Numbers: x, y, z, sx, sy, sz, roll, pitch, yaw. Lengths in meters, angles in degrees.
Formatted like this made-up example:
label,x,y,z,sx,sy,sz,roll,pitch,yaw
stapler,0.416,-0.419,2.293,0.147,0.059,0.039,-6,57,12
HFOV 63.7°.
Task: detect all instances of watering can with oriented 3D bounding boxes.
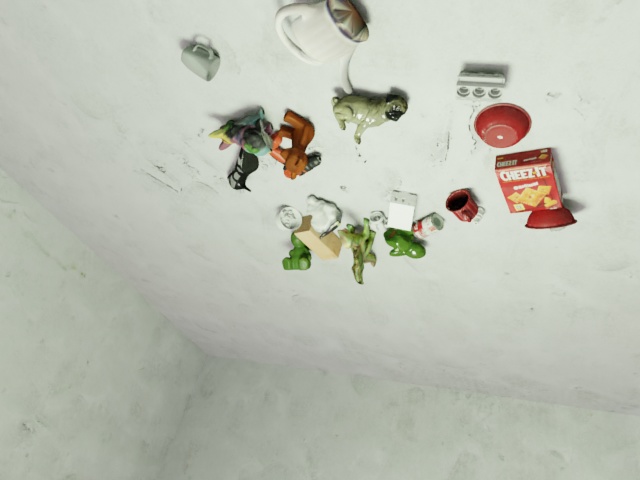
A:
label,x,y,z,sx,sy,sz,roll,pitch,yaw
watering can,0.040,-0.533,1.400,0.222,0.106,0.344,-16,147,41

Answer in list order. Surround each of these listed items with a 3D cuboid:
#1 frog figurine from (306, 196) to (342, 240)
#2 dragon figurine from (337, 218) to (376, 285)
label,x,y,z,sx,sy,sz,roll,pitch,yaw
frog figurine,0.006,-0.104,2.059,0.161,0.124,0.135,54,139,11
dragon figurine,0.161,0.069,2.089,0.122,0.249,0.402,-6,138,24
